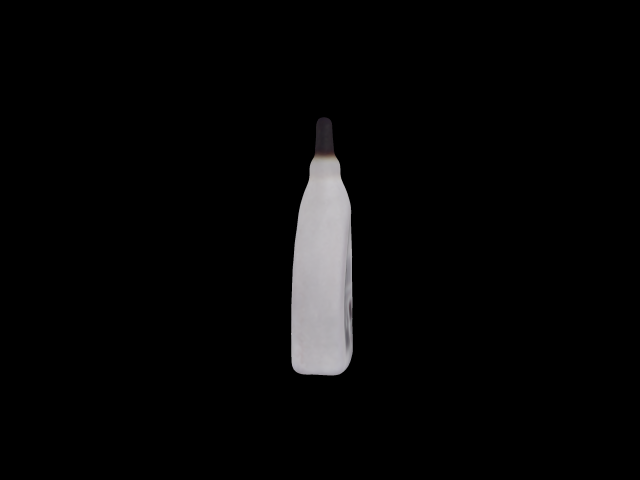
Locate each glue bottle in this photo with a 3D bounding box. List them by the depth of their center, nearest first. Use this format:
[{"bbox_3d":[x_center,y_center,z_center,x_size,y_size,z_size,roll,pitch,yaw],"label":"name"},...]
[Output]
[{"bbox_3d":[0.004,0.001,0.400,0.037,0.173,0.078,0,0,9],"label":"glue bottle"}]
